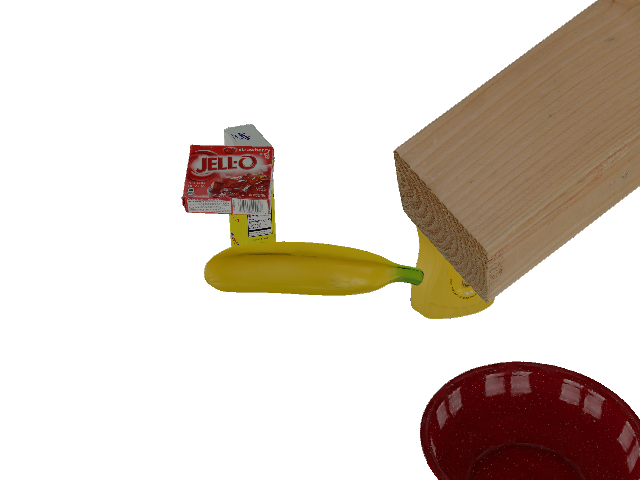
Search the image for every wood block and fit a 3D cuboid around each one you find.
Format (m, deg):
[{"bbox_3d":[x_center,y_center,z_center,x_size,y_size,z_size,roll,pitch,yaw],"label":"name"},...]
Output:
[{"bbox_3d":[0.156,-0.067,0.677,0.206,0.091,0.090,-37,-24,-8],"label":"wood block"}]

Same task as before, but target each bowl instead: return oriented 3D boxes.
[{"bbox_3d":[0.151,0.160,0.768,0.162,0.055,0.162,-1,35,0],"label":"bowl"}]

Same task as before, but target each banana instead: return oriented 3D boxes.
[{"bbox_3d":[-0.025,0.025,0.799,0.198,0.037,0.069,1,-20,34],"label":"banana"}]

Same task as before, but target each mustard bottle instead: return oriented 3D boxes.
[{"bbox_3d":[0.147,-0.015,1.137,0.096,0.192,0.058,-9,23,-25],"label":"mustard bottle"}]

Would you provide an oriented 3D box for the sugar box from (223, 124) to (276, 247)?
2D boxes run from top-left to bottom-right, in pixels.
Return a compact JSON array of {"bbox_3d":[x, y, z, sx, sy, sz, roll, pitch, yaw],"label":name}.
[{"bbox_3d":[-0.087,-0.046,1.320,0.048,0.176,0.093,-11,26,-15],"label":"sugar box"}]

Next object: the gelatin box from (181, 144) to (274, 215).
[{"bbox_3d":[-0.094,-0.063,1.102,0.089,0.073,0.030,2,-38,2],"label":"gelatin box"}]
